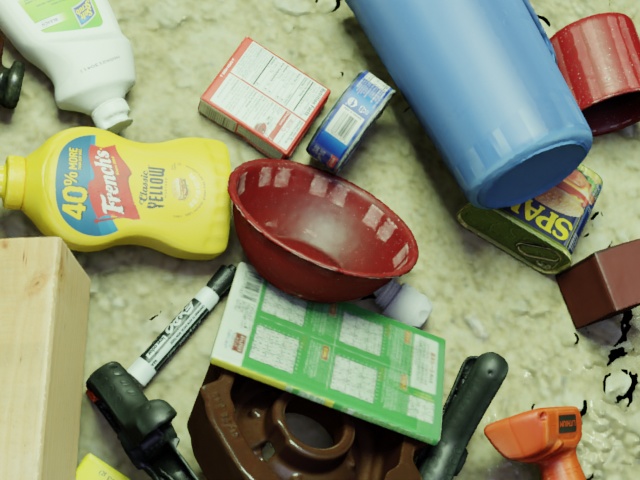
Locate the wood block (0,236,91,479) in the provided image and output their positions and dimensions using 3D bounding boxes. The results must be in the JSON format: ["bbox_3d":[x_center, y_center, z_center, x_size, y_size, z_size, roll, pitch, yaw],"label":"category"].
[{"bbox_3d":[-0.222,0.110,0.750,0.090,0.091,0.206,-3,66,3],"label":"wood block"}]

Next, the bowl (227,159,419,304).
[{"bbox_3d":[-0.006,0.001,0.842,0.162,0.162,0.055,19,117,-10],"label":"bowl"}]

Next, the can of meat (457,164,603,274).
[{"bbox_3d":[0.182,-0.033,0.915,0.102,0.057,0.084,31,69,-2],"label":"can of meat"}]

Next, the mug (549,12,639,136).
[{"bbox_3d":[0.256,-0.146,0.950,0.117,0.093,0.081,3,66,-43],"label":"mug"}]

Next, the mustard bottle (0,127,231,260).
[{"bbox_3d":[-0.166,-0.038,0.828,0.191,0.058,0.096,4,79,-20],"label":"mustard bottle"}]

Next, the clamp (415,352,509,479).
[{"bbox_3d":[0.098,0.160,0.836,0.039,0.120,0.171,29,93,11],"label":"clamp"}]

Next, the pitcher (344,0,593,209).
[{"bbox_3d":[0.127,-0.151,0.872,0.149,0.145,0.243,-26,68,4],"label":"pitcher"}]

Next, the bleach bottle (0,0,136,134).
[{"bbox_3d":[-0.230,-0.196,0.871,0.102,0.068,0.251,-27,84,-17],"label":"bleach bottle"}]

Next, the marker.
[{"bbox_3d":[-0.107,0.065,0.848,0.020,0.020,0.121,40,72,1],"label":"marker"}]

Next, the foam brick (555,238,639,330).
[{"bbox_3d":[0.244,0.037,0.897,0.053,0.078,0.051,-16,78,-16],"label":"foam brick"}]

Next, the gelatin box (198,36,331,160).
[{"bbox_3d":[-0.047,-0.118,0.904,0.089,0.030,0.073,33,70,-1],"label":"gelatin box"}]

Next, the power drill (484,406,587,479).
[{"bbox_3d":[0.182,0.222,0.799,0.057,0.184,0.188,-22,74,24],"label":"power drill"}]

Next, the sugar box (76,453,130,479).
[{"bbox_3d":[-0.182,0.253,0.768,0.093,0.048,0.176,34,70,0],"label":"sugar box"}]

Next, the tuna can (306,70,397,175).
[{"bbox_3d":[0.025,-0.098,0.883,0.034,0.086,0.086,36,71,1],"label":"tuna can"}]

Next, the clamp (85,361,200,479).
[{"bbox_3d":[-0.114,0.149,0.749,0.036,0.210,0.164,-32,115,-19],"label":"clamp"}]
